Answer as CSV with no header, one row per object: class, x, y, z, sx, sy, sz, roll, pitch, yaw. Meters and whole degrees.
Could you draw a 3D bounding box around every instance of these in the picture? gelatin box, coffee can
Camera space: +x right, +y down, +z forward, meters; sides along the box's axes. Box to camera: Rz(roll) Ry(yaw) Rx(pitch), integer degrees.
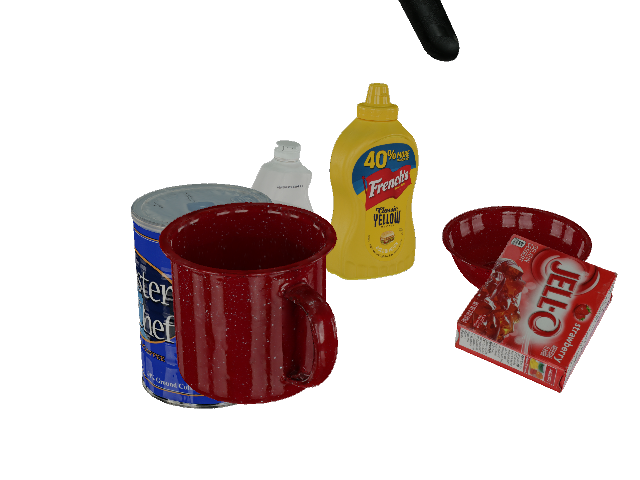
gelatin box,0.138,0.044,0.679,0.073,0.030,0.089,23,54,22
coffee can,-0.086,0.039,0.795,0.103,0.140,0.103,0,20,0

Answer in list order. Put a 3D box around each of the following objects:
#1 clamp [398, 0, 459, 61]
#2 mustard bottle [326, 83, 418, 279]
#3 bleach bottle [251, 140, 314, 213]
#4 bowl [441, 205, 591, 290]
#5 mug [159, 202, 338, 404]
clamp,0.040,-0.227,0.729,0.209,0.164,0.036,26,-23,-15
mustard bottle,0.054,-0.061,1.067,0.096,0.192,0.058,-8,18,-31
bleach bottle,-0.043,0.000,1.324,0.102,0.251,0.068,-8,24,-34
bowl,0.214,0.020,1.175,0.162,0.055,0.162,-1,28,0
mug,-0.030,0.038,0.565,0.093,0.081,0.117,-19,30,-36
